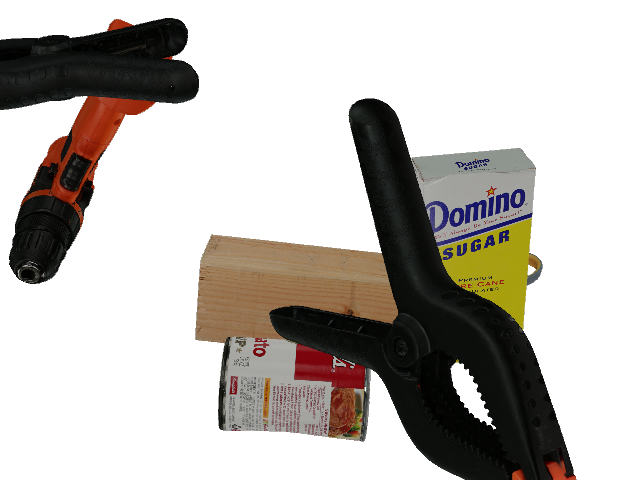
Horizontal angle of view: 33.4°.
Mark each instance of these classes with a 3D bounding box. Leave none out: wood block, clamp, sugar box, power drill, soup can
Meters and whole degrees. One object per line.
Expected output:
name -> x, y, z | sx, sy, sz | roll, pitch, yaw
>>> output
wood block -> -0.021, 0.059, 1.116 | 0.206, 0.091, 0.090 | 7, 19, 0
clamp -> -0.157, -0.110, 0.663 | 0.171, 0.039, 0.120 | -1, 21, -1
sugar box -> 0.121, 0.016, 0.869 | 0.093, 0.176, 0.048 | -6, 31, -7
clamp -> 0.052, 0.040, 0.535 | 0.036, 0.165, 0.210 | -13, 42, -36
power drill -> -0.192, -0.074, 0.870 | 0.057, 0.188, 0.184 | 27, 32, -20
soup can -> -0.018, 0.104, 0.751 | 0.102, 0.068, 0.068 | 4, 0, 0

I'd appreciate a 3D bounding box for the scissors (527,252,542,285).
scissors -> 0.147, 0.031, 1.133 | 0.201, 0.016, 0.096 | -9, 41, -29
